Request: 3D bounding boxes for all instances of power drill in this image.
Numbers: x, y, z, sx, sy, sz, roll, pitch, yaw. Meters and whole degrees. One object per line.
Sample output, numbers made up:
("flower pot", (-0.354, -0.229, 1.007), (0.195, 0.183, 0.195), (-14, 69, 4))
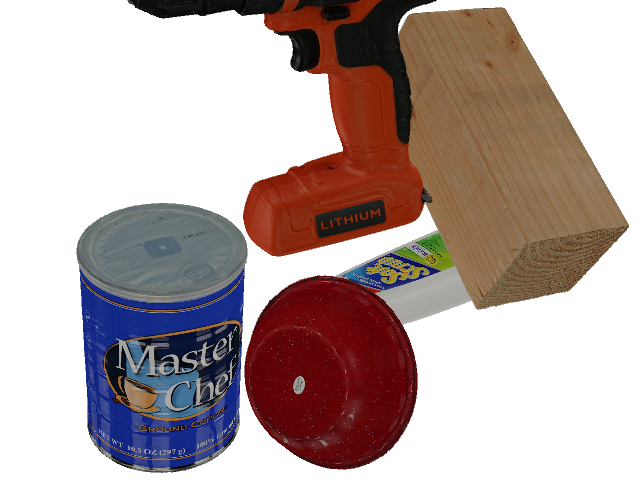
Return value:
("power drill", (-0.008, -0.086, 0.570), (0.184, 0.188, 0.057), (-13, 36, -17))

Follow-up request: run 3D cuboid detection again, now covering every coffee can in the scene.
("coffee can", (-0.100, 0.061, 0.682), (0.103, 0.140, 0.103), (3, 32, -2))

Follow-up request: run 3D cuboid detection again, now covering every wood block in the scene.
("wood block", (0.126, -0.065, 0.790), (0.090, 0.206, 0.091), (-9, -29, -25))

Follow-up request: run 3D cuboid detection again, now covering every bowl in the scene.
("bowl", (-0.005, 0.111, 0.863), (0.162, 0.162, 0.055), (0, 3, 30))

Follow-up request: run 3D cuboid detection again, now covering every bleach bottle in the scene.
("bleach bottle", (0.074, 0.062, 1.207), (0.250, 0.068, 0.103), (-21, 38, -25))
